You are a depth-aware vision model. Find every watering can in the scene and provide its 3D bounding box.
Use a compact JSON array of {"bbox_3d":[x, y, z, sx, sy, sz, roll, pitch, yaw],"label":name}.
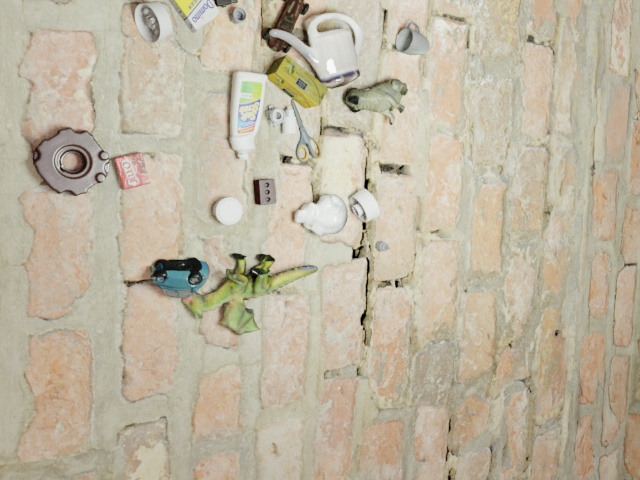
[{"bbox_3d":[0.008,-0.575,1.585,0.351,0.104,0.222,-25,107,-32],"label":"watering can"}]

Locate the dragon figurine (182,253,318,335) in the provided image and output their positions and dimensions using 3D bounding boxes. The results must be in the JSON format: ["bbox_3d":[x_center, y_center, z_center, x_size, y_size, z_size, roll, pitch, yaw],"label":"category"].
[{"bbox_3d":[-0.208,0.174,1.571,0.410,0.124,0.239,7,110,-27],"label":"dragon figurine"}]

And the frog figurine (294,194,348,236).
[{"bbox_3d":[0.005,-0.082,1.634,0.159,0.124,0.135,6,113,-40],"label":"frog figurine"}]
